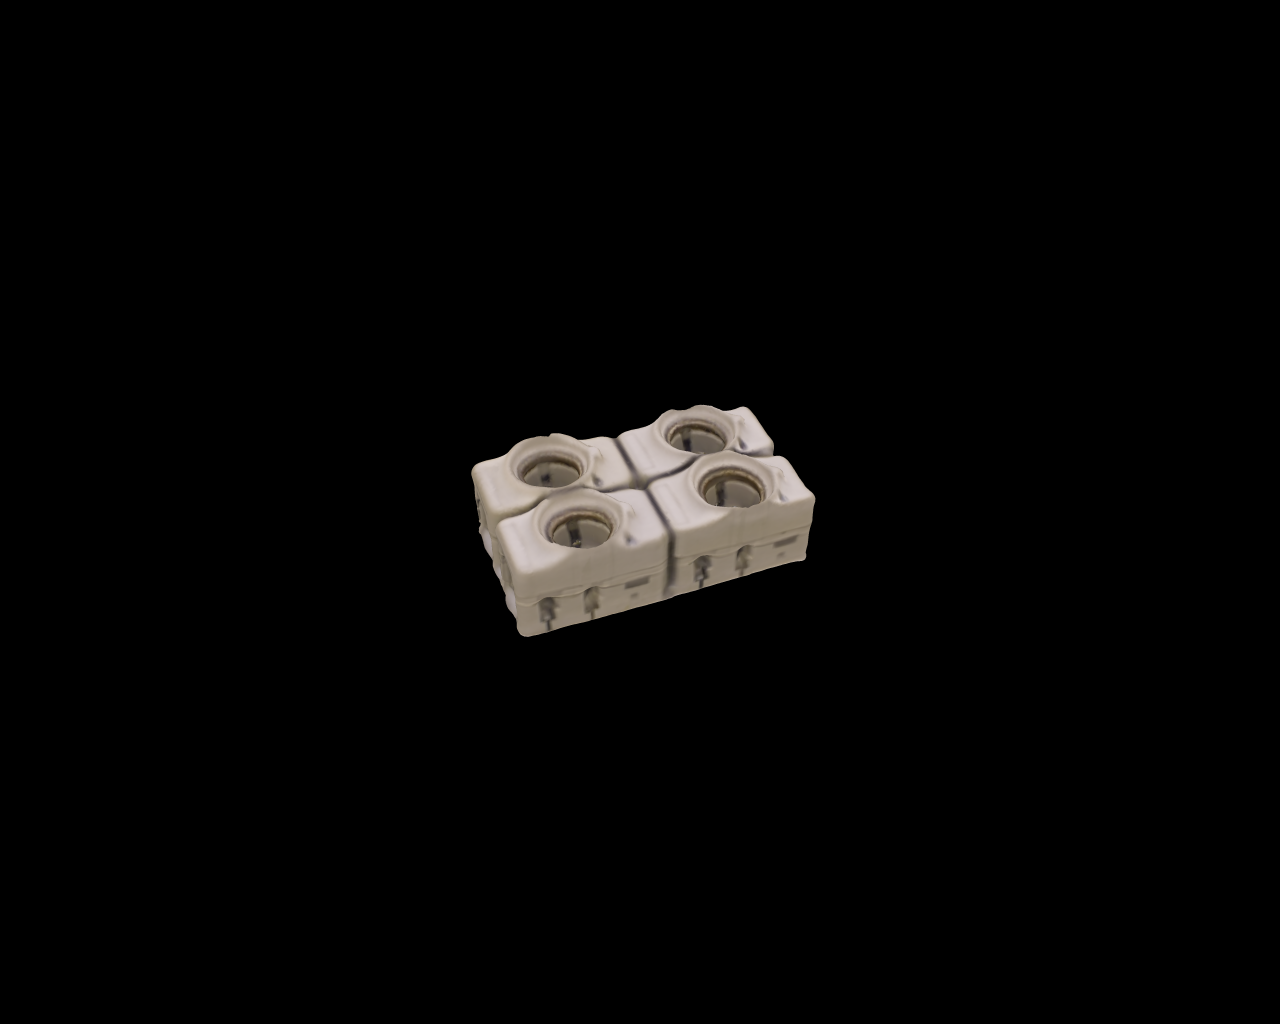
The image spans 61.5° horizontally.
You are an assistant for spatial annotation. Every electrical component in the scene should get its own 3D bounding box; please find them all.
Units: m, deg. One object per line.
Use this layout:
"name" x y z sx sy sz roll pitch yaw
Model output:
"electrical component" 0.001 -0.003 0.650 0.186 0.060 0.105 -14 44 -15
